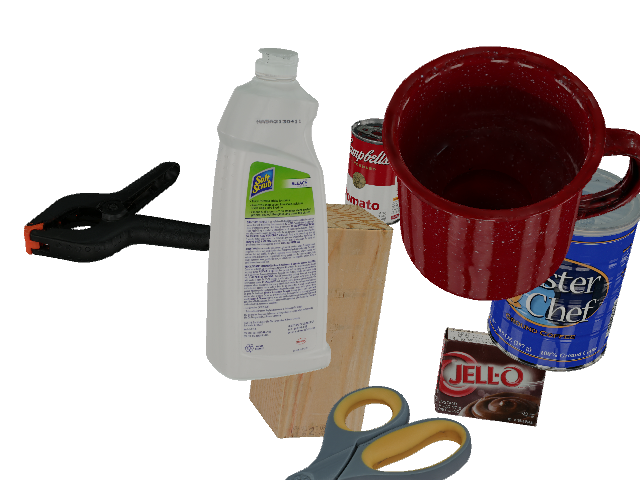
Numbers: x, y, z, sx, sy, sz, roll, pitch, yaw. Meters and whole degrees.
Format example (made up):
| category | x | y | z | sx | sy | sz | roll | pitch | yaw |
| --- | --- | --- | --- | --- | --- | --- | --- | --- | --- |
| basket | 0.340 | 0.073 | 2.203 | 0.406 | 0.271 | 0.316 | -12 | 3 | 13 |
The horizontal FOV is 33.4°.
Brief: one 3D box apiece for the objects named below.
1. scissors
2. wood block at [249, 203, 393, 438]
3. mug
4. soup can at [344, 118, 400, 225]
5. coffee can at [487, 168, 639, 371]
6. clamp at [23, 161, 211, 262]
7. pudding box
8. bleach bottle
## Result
| category | x | y | z | sx | sy | sz | roll | pitch | yaw |
| --- | --- | --- | --- | --- | --- | --- | --- | --- | --- |
| scissors | -0.011 | 0.129 | 0.616 | 0.201 | 0.016 | 0.096 | -11 | 30 | -18 |
| wood block | -0.002 | 0.074 | 1.018 | 0.090 | 0.206 | 0.091 | 2 | 16 | -22 |
| mug | 0.088 | -0.027 | 0.480 | 0.117 | 0.093 | 0.081 | -6 | -33 | 2 |
| soup can | 0.063 | -0.075 | 1.181 | 0.068 | 0.102 | 0.068 | 4 | 28 | -2 |
| coffee can | 0.197 | 0.021 | 0.874 | 0.103 | 0.140 | 0.103 | 2 | 34 | -2 |
| clamp | -0.187 | -0.026 | 0.981 | 0.171 | 0.039 | 0.120 | -6 | 37 | -18 |
| pudding box | 0.185 | 0.147 | 1.158 | 0.113 | 0.090 | 0.039 | 6 | 23 | 4 |
| bleach bottle | -0.034 | -0.020 | 0.822 | 0.102 | 0.251 | 0.068 | -6 | 21 | -29 |
